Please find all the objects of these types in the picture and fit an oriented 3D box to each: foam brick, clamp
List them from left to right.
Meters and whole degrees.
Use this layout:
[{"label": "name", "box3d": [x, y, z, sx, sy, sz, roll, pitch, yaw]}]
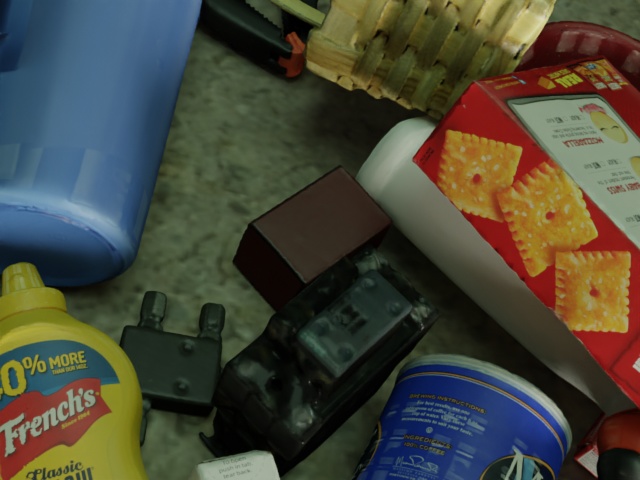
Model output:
[{"label": "clamp", "box3d": [-0.054, -0.210, 0.770, 0.164, 0.036, 0.210, -27, 70, -23]}, {"label": "foam brick", "box3d": [-0.004, 0.001, 0.655, 0.078, 0.053, 0.051, -34, 75, -31]}]

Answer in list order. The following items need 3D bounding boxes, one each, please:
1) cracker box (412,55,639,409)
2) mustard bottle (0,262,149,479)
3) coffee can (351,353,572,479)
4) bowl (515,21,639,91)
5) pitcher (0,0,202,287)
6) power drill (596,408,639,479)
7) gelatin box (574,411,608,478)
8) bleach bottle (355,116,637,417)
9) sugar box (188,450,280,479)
[{"label": "cracker box", "box3d": [0.178, -0.004, 0.604, 0.163, 0.072, 0.214, -19, 64, -49]}, {"label": "mustard bottle", "box3d": [-0.137, 0.100, 0.549, 0.096, 0.058, 0.192, -15, 68, -9]}, {"label": "coffee can", "box3d": [0.062, 0.146, 0.561, 0.103, 0.103, 0.140, 29, 57, 1]}, {"label": "bowl", "box3d": [0.190, -0.076, 0.755, 0.162, 0.055, 0.162, 7, 59, -13]}, {"label": "pitcher", "box3d": [-0.148, -0.105, 0.624, 0.149, 0.145, 0.243, 11, 61, -10]}, {"label": "power drill", "box3d": [0.142, 0.191, 0.525, 0.187, 0.057, 0.184, -12, 91, -51]}, {"label": "gelatin box", "box3d": [0.211, 0.132, 0.657, 0.089, 0.030, 0.073, 41, 58, 8]}, {"label": "bleach bottle", "box3d": [0.135, 0.030, 0.645, 0.102, 0.068, 0.251, -12, 54, -51]}, {"label": "sugar box", "box3d": [-0.026, 0.198, 0.510, 0.048, 0.093, 0.176, -7, 64, -21]}]
